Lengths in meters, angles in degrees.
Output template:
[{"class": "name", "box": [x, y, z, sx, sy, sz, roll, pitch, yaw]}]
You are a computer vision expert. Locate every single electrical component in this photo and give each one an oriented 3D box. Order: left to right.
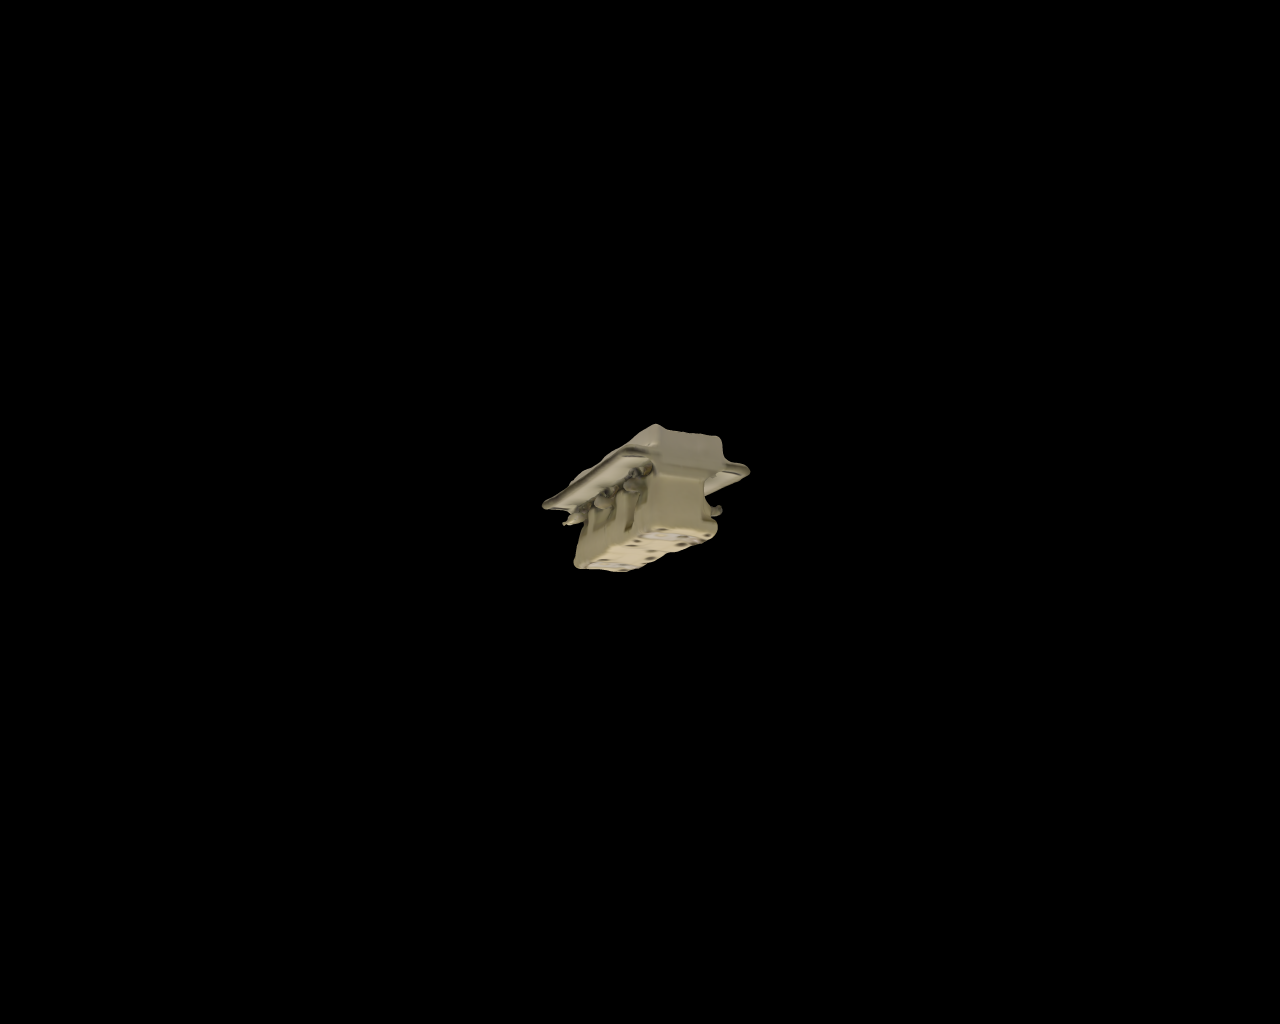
[{"class": "electrical component", "box": [0.001, -0.003, 0.650, 0.079, 0.063, 0.121, 8, -18, -27]}]
